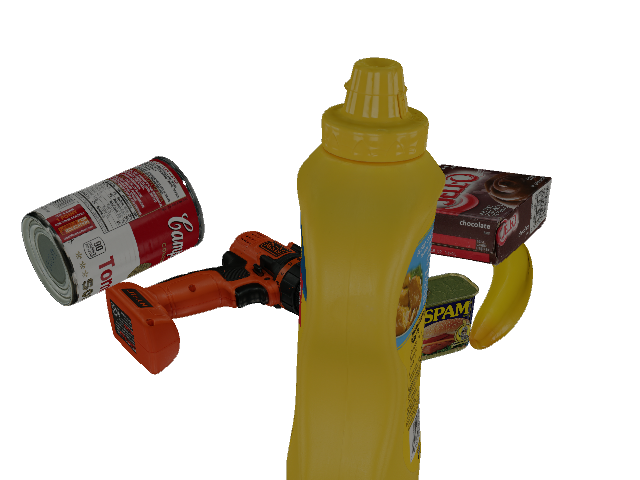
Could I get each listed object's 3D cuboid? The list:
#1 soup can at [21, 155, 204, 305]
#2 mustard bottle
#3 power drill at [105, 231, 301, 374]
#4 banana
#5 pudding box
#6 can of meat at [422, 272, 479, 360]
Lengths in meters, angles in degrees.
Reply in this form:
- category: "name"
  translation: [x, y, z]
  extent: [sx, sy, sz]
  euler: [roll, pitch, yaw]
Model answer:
- category: "soup can"
  translation: [-0.138, -0.007, 0.713]
  extent: [0.102, 0.068, 0.069]
  euler: [-28, 15, -31]
- category: "mustard bottle"
  translation: [0.018, 0.021, 0.437]
  extent: [0.058, 0.192, 0.096]
  euler: [8, 25, 11]
- category: "power drill"
  translation: [-0.081, 0.056, 0.948]
  extent: [0.187, 0.057, 0.185]
  euler: [-17, 25, -28]
- category: "banana"
  translation: [0.171, 0.038, 1.021]
  extent: [0.070, 0.037, 0.197]
  euler: [-25, 25, 16]
- category: "pudding box"
  translation: [0.105, -0.021, 0.767]
  extent: [0.090, 0.039, 0.113]
  euler: [10, 20, 28]
- category: "can of meat"
  translation: [0.140, 0.095, 1.319]
  extent: [0.101, 0.084, 0.057]
  euler: [-11, 30, -25]
